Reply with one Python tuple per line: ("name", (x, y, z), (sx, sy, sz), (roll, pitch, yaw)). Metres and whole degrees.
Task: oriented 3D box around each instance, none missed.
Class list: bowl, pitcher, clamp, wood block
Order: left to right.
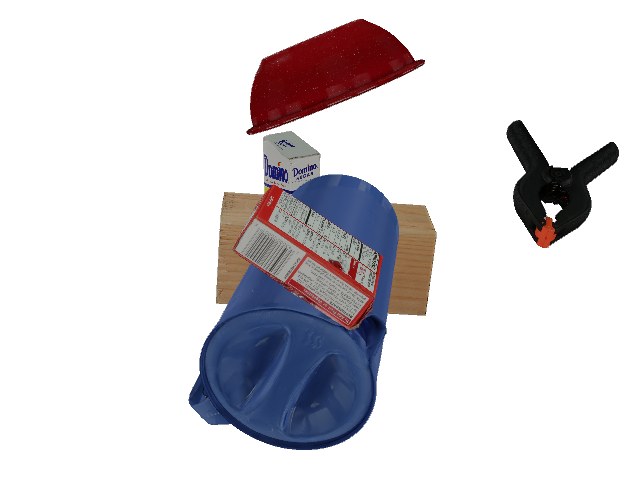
("pitcher", (-0.012, 0.050, 0.880), (0.149, 0.145, 0.242), (11, 32, 6))
("wood block", (0.002, 0.013, 1.061), (0.206, 0.091, 0.090), (4, 20, -4))
("bowl", (0.003, -0.144, 0.896), (0.162, 0.055, 0.162), (-22, 9, 3))
("clamp", (0.235, -0.064, 1.111), (0.120, 0.039, 0.171), (16, 44, 18))

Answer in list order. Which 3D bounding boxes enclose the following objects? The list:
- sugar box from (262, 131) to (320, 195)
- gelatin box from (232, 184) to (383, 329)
("sugar box", (-0.034, -0.032, 1.271), (0.048, 0.176, 0.093), (-13, 26, -20))
("gelatin box", (-0.006, 0.009, 0.659), (0.089, 0.030, 0.073), (34, 19, -6))
